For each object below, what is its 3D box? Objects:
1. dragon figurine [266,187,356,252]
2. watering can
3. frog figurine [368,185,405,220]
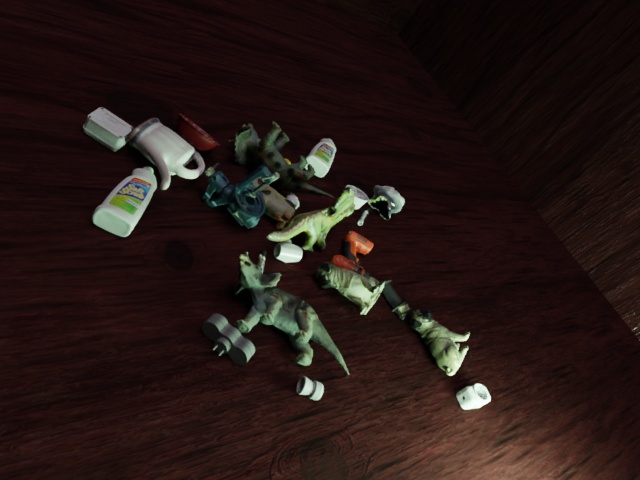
[{"bbox_3d":[0.005,-0.079,1.579,0.123,0.240,0.411,46,15,13],"label":"dragon figurine"},{"bbox_3d":[-0.447,-0.247,1.472,0.224,0.103,0.352,37,18,-7],"label":"watering can"},{"bbox_3d":[0.278,-0.176,2.067,0.138,0.120,0.162,27,45,14],"label":"frog figurine"}]
